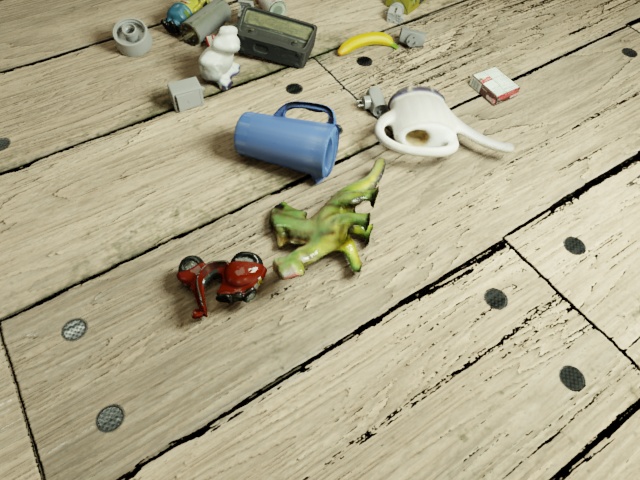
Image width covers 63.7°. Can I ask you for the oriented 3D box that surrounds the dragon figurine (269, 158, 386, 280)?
[{"bbox_3d":[0.003,-0.058,1.143,0.243,0.119,0.420,6,45,13],"label":"dragon figurine"}]

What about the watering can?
[{"bbox_3d":[0.305,-0.294,1.321,0.348,0.101,0.230,1,53,-7],"label":"watering can"}]

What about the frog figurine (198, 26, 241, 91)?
[{"bbox_3d":[-0.281,-0.518,1.430,0.123,0.155,0.140,29,58,20],"label":"frog figurine"}]
